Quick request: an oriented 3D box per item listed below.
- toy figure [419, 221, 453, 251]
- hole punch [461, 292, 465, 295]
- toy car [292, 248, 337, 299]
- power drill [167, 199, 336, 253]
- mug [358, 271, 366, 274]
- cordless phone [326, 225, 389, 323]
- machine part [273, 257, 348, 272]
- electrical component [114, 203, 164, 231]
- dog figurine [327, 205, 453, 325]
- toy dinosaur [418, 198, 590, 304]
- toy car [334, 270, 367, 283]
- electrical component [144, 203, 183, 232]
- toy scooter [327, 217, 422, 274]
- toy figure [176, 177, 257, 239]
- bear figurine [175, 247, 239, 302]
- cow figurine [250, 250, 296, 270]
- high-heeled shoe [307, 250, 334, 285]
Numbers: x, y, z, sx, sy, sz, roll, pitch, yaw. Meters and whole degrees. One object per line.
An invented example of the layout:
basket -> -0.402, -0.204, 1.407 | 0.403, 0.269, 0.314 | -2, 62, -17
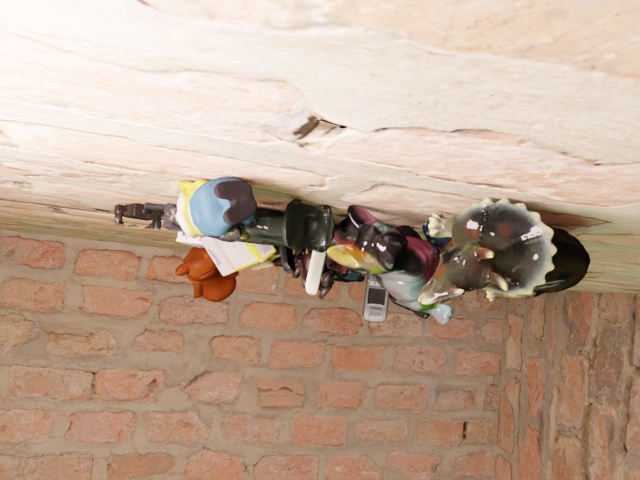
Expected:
toy figure -> 0.233, 0.001, 0.894 | 0.154, 0.058, 0.064 | 11, 134, -30
hole punch -> 0.253, 0.044, 1.045 | 0.092, 0.115, 0.142 | 13, 177, 16
toy car -> -0.017, 0.072, 1.084 | 0.089, 0.053, 0.202 | 36, 165, 6
power drill -> -0.096, -0.023, 0.853 | 0.207, 0.086, 0.232 | -4, 171, 44
mug -> 0.138, 0.046, 1.342 | 0.107, 0.081, 0.109 | 1, 149, -18
cordless phone -> 0.077, 0.066, 1.063 | 0.147, 0.184, 0.089 | 5, 179, 2
machine part -> -0.029, 0.029, 1.314 | 0.201, 0.087, 0.201 | 5, 173, 8
electrical component -> -0.357, -0.046, 1.073 | 0.102, 0.045, 0.078 | 11, 174, -44
dog figurine -> 0.111, 0.032, 0.838 | 0.219, 0.108, 0.192 | 30, 174, -16
toy dinosaur -> 0.291, 0.027, 0.744 | 0.405, 0.131, 0.192 | 6, 177, -32
toy car -> 0.062, 0.063, 1.490 | 0.109, 0.103, 0.162 | 11, 169, -25
electrical component -> -0.272, -0.042, 1.017 | 0.119, 0.047, 0.075 | 5, 174, -6
toy scooter -> 0.087, 0.021, 0.971 | 0.184, 0.075, 0.135 | 14, 139, -28
toy figure -> -0.132, -0.039, 0.706 | 0.089, 0.082, 0.180 | 11, 170, -30
bear figurine -> -0.273, 0.064, 1.263 | 0.132, 0.120, 0.195 | 52, 173, 34
cow figurine -> -0.075, 0.005, 1.162 | 0.167, 0.098, 0.068 | -13, 179, -29
high-heeled shoe -> 0.087, 0.002, 1.169 | 0.249, 0.145, 0.086 | -23, -158, -23
